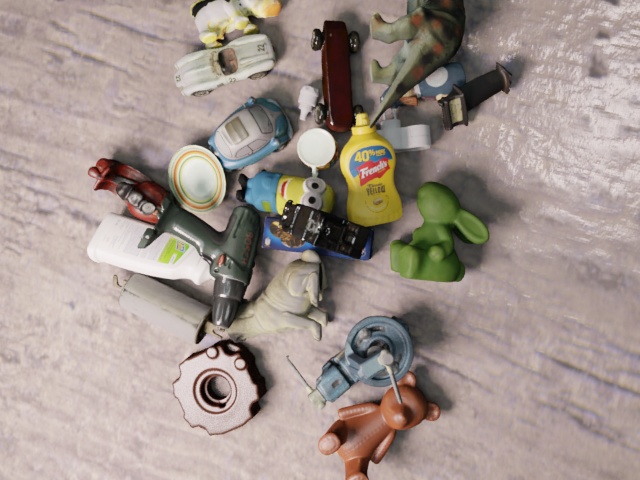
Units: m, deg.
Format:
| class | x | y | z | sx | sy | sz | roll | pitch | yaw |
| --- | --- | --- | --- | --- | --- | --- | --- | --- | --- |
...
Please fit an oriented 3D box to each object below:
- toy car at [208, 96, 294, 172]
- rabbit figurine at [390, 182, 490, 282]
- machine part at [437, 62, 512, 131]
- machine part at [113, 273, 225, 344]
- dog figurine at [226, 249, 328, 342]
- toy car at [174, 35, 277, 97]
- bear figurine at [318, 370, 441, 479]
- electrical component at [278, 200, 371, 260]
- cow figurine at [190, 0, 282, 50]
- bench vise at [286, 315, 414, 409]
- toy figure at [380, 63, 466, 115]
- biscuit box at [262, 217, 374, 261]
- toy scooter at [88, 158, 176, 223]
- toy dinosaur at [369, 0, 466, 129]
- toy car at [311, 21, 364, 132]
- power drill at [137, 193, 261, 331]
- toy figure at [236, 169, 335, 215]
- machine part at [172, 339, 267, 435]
| class | x | y | z | sx | sy | sz | roll | pitch | yaw |
| --- | --- | --- | --- | --- | --- | --- | --- | --- | --- |
| toy car | -0.137 | -0.198 | 0.991 | 0.162 | 0.103 | 0.109 | -29 | 86 | 5 |
| rabbit figurine | 0.210 | -0.014 | 0.936 | 0.159 | 0.121 | 0.170 | 7 | 94 | 1 |
| machine part | 0.274 | -0.254 | 0.953 | 0.139 | 0.084 | 0.039 | -33 | 43 | 0 |
| machine part | -0.292 | 0.131 | 1.029 | 0.243 | 0.079 | 0.079 | 24 | 94 | 6 |
| dog figurine | -0.087 | 0.102 | 0.979 | 0.191 | 0.121 | 0.172 | 1 | 90 | 9 |
| toy car | -0.182 | -0.329 | 1.017 | 0.202 | 0.056 | 0.073 | -14 | 89 | 7 |
| bear figurine | 0.111 | 0.332 | 0.954 | 0.196 | 0.132 | 0.120 | -34 | 89 | 13 |
| electrical component | 0.015 | -0.015 | 0.896 | 0.115 | 0.134 | 0.058 | 27 | 98 | 49 |
| cow figurine | -0.158 | -0.432 | 1.010 | 0.167 | 0.068 | 0.098 | -23 | 82 | 6 |
| bench vise | 0.071 | 0.208 | 0.909 | 0.224 | 0.240 | 0.129 | -26 | 84 | -9 |
| toy figure | 0.182 | -0.277 | 0.970 | 0.155 | 0.057 | 0.064 | -15 | 51 | 9 |
| biscuit box | -0.002 | -0.003 | 0.995 | 0.203 | 0.059 | 0.062 | 7 | 91 | 7 |
| toy scooter | -0.361 | -0.097 | 1.006 | 0.184 | 0.135 | 0.075 | 36 | 94 | 5 |
| toy dinosaur | 0.185 | -0.379 | 0.917 | 0.192 | 0.131 | 0.404 | 3 | 86 | 12 |
| toy car | 0.030 | -0.298 | 0.986 | 0.089 | 0.053 | 0.202 | -4 | 89 | -14 |
| power drill | -0.214 | 0.022 | 0.961 | 0.207 | 0.086 | 0.232 | 24 | 67 | -8 |
| toy figure | -0.061 | -0.085 | 0.994 | 0.180 | 0.089 | 0.082 | 7 | 101 | 16 |
| machine part | -0.193 | 0.283 | 1.029 | 0.179 | 0.056 | 0.179 | 0 | 92 | 8 |
